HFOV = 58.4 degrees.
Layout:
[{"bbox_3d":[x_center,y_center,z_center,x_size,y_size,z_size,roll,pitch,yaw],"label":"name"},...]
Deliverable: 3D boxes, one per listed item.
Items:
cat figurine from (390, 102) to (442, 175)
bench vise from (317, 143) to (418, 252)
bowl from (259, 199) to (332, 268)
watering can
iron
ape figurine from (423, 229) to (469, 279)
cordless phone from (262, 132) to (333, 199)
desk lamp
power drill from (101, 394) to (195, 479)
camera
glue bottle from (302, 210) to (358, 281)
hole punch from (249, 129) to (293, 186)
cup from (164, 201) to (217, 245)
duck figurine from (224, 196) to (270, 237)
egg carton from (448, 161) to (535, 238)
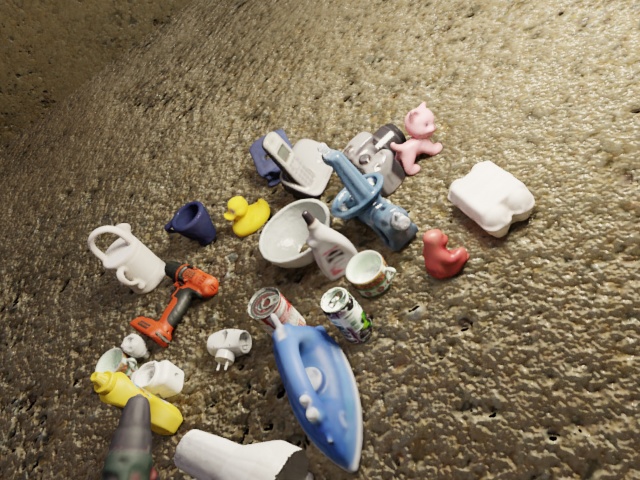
[{"bbox_3d":[0.196,-0.220,1.189,0.128,0.118,0.067,-44,41,-7],"label":"cat figurine"},{"bbox_3d":[0.089,-0.092,1.067,0.206,0.220,0.121,13,61,42],"label":"bench vise"},{"bbox_3d":[-0.038,-0.001,1.185,0.167,0.075,0.167,-19,44,20],"label":"bowl"},{"bbox_3d":[-0.470,0.033,1.368,0.101,0.195,0.172,-42,41,-5],"label":"watering can"},{"bbox_3d":[-0.015,0.230,0.903,0.118,0.142,0.257,-33,41,5],"label":"iron"},{"bbox_3d":[0.206,0.017,0.982,0.076,0.092,0.077,-41,41,-4],"label":"ape figurine"},{"bbox_3d":[-0.051,-0.192,1.287,0.093,0.186,0.148,-4,51,33],"label":"cordless phone"},{"bbox_3d":[-0.092,0.341,0.800,0.202,0.214,0.118,4,55,38],"label":"desk lamp"},{"bbox_3d":[-0.253,0.382,0.880,0.075,0.209,0.229,-15,45,24],"label":"power drill"},{"bbox_3d":[0.125,-0.187,1.222,0.137,0.101,0.142,-44,41,-8],"label":"camera"},{"bbox_3d":[0.010,0.004,1.071,0.078,0.174,0.037,-36,41,1],"label":"glue bottle"},{"bbox_3d":[-0.109,-0.204,1.411,0.108,0.091,0.101,-29,41,10],"label":"hole punch"},{"bbox_3d":[-0.306,-0.027,1.384,0.117,0.095,0.091,-23,43,16],"label":"cup"},{"bbox_3d":[-0.175,-0.068,1.336,0.104,0.086,0.077,-36,41,2],"label":"duck figurine"},{"bbox_3d":[0.302,-0.074,1.016,0.107,0.070,0.150,-38,41,-1],"label":"egg carton"}]
